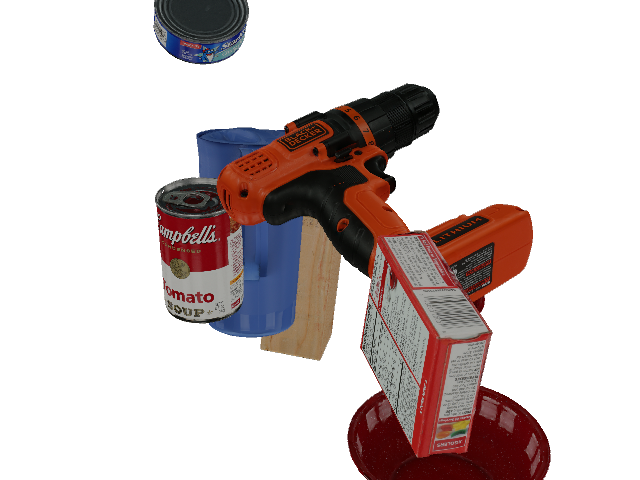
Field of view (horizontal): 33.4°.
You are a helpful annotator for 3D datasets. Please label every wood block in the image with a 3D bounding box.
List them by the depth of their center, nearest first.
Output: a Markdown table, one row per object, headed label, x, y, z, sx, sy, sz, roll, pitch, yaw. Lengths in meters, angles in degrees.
| label | x | y | z | sx | sy | sz | roll | pitch | yaw |
| --- | --- | --- | --- | --- | --- | --- | --- | --- | --- |
| wood block | -0.024 | 0.049 | 1.486 | 0.090 | 0.206 | 0.090 | 10 | 22 | 7 |

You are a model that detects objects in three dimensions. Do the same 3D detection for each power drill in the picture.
| label | x | y | z | sx | sy | sz | roll | pitch | yaw |
| --- | --- | --- | --- | --- | --- | --- | --- | --- | --- |
| power drill | 0.050 | -0.031 | 0.713 | 0.184 | 0.057 | 0.188 | -29 | 45 | -23 |

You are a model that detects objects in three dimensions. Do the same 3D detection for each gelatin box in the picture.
| label | x | y | z | sx | sy | sz | roll | pitch | yaw |
| --- | --- | --- | --- | --- | --- | --- | --- | --- | --- |
| gelatin box | 0.050 | 0.049 | 0.522 | 0.030 | 0.073 | 0.089 | -4 | 33 | -16 |

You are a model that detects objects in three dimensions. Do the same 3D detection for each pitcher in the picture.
| label | x | y | z | sx | sy | sz | roll | pitch | yaw |
| --- | --- | --- | --- | --- | --- | --- | --- | --- | --- |
| pitcher | -0.082 | -0.010 | 1.269 | 0.145 | 0.243 | 0.148 | 12 | 18 | 38 |

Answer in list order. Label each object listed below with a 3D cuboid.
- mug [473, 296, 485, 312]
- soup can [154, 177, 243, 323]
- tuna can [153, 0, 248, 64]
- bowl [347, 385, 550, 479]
| label | x | y | z | sx | sy | sz | roll | pitch | yaw |
| --- | --- | --- | --- | --- | --- | --- | --- | --- | --- |
| mug | 0.124 | 0.096 | 1.080 | 0.093 | 0.081 | 0.117 | -16 | 38 | -15 |
| soup can | -0.098 | 0.008 | 0.875 | 0.068 | 0.102 | 0.068 | 0 | 29 | 0 |
| tuna can | -0.110 | -0.203 | 0.977 | 0.086 | 0.086 | 0.034 | 0 | -32 | -11 |
| bowl | 0.102 | 0.182 | 0.866 | 0.162 | 0.055 | 0.162 | 1 | 31 | -1 |
